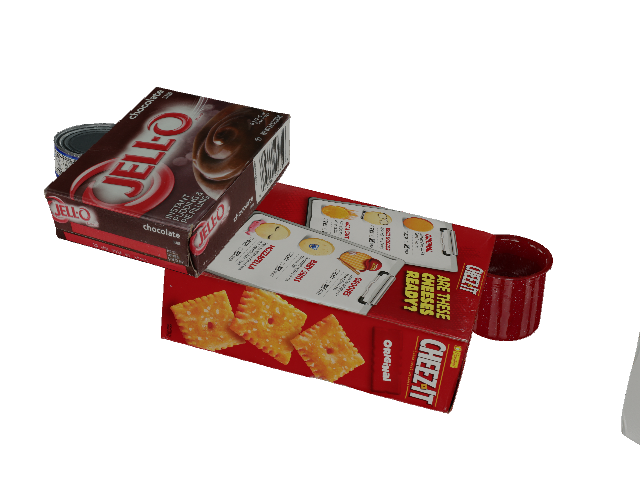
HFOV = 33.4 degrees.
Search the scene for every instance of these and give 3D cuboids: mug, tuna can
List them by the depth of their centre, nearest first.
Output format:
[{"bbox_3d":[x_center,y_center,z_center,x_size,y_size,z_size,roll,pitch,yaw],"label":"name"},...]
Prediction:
[{"bbox_3d":[-0.187,-0.072,0.923,0.086,0.034,0.086,5,25,-2],"label":"tuna can"},{"bbox_3d":[0.188,0.045,1.117,0.093,0.081,0.117,-5,29,-8],"label":"mug"}]

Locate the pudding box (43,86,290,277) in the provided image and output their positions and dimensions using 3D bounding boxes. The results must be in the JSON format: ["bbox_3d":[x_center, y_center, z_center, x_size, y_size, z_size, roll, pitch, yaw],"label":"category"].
[{"bbox_3d":[-0.079,-0.035,0.580,0.090,0.039,0.113,15,41,21],"label":"pudding box"}]

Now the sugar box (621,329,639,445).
[{"bbox_3d":[0.289,0.129,0.719,0.048,0.093,0.176,-15,30,-37],"label":"sugar box"}]

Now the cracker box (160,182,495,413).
[{"bbox_3d":[0.011,0.034,0.793,0.214,0.072,0.164,14,30,10],"label":"cracker box"}]
